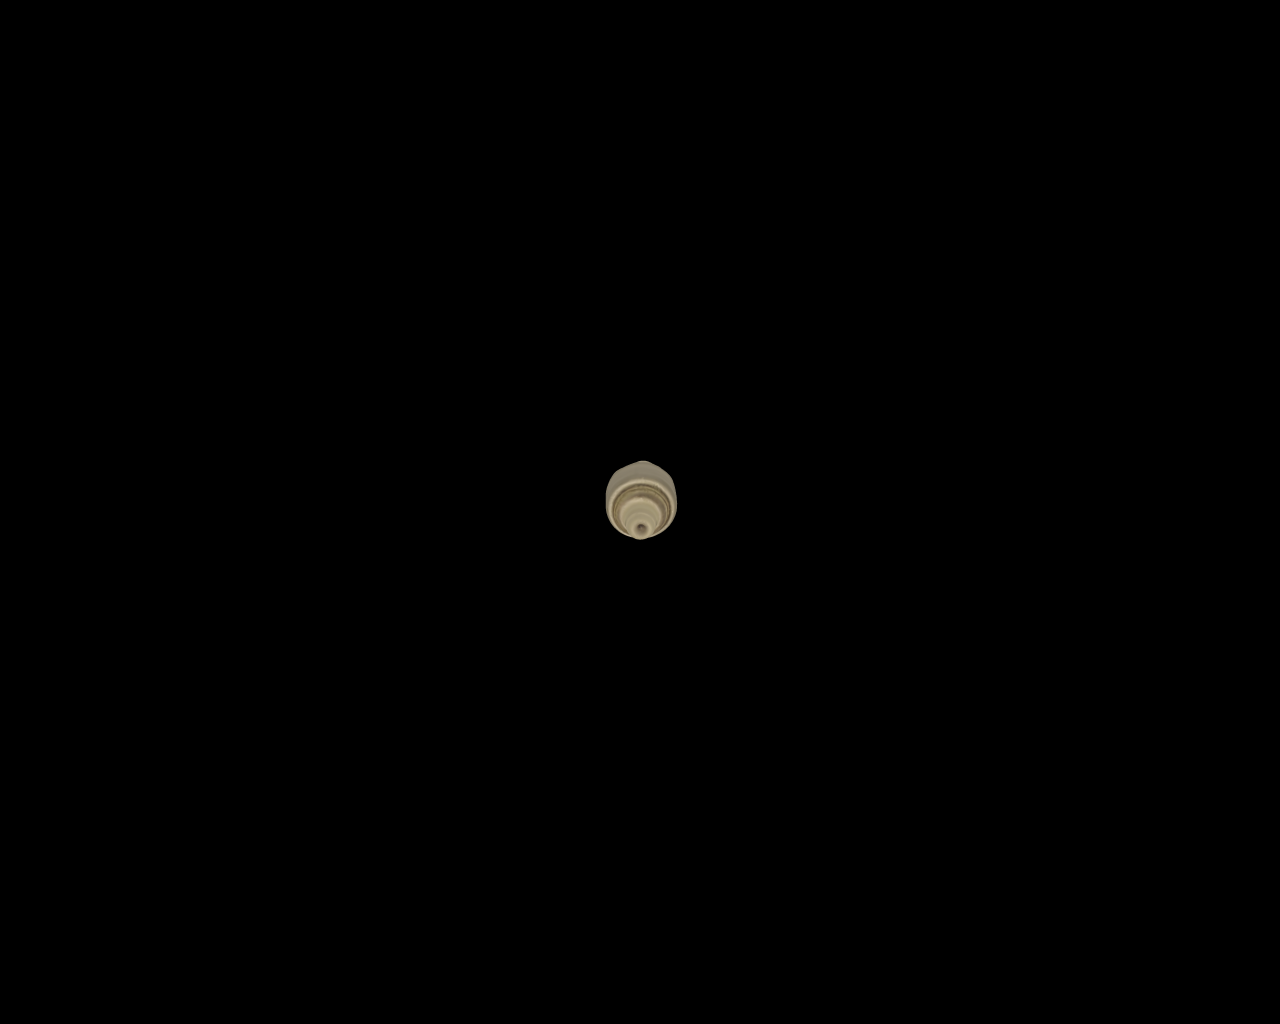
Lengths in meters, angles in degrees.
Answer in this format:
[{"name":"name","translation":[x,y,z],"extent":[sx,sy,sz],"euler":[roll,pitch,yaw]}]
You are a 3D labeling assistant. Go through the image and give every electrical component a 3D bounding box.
[{"name":"electrical component","translation":[0.001,-0.003,0.650],"extent":[0.043,0.043,0.062],"euler":[0,25,0]}]
